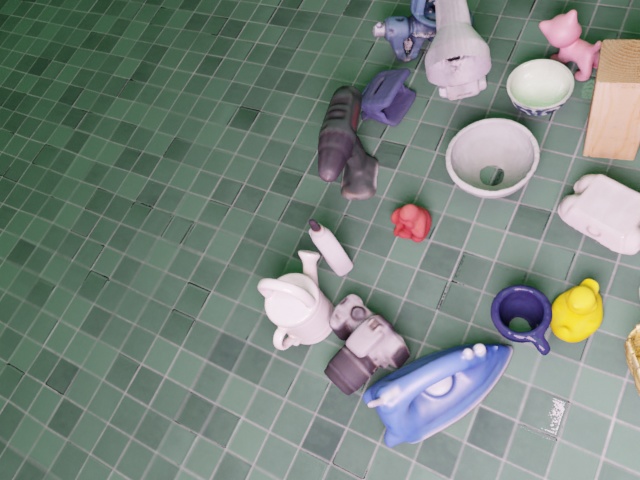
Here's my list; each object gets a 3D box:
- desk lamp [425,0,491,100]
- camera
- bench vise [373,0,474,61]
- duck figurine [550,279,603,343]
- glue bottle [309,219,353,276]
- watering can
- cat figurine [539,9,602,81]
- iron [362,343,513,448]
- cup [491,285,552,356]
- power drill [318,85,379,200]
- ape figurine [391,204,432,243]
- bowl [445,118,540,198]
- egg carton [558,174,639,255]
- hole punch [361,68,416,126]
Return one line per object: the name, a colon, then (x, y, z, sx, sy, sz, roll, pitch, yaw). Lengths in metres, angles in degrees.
desk lamp: (0.267, -0.371, 1.124, 0.117, 0.214, 0.203, -7, 62, 15)
camera: (0.060, 0.183, 0.980, 0.137, 0.101, 0.142, -46, 60, -7)
bench vise: (0.214, -0.479, 1.192, 0.207, 0.220, 0.121, -31, 59, 1)
duck figurine: (0.411, 0.108, 0.912, 0.077, 0.086, 0.105, 30, 77, 28)
glue bottle: (0.010, 0.004, 1.044, 0.037, 0.173, 0.078, -40, 59, -4)
watering can: (-0.045, 0.101, 1.000, 0.100, 0.194, 0.173, -8, 62, 14)
cat figurine: (0.493, -0.391, 1.117, 0.067, 0.118, 0.127, -43, 60, -6)
iron: (0.188, 0.216, 0.898, 0.258, 0.142, 0.118, -31, 59, 1)
cup: (0.329, 0.140, 0.917, 0.091, 0.095, 0.117, -29, 59, 3)
power drill: (0.053, -0.167, 1.094, 0.075, 0.209, 0.229, -2, 64, 18)
ape figurine: (0.168, -0.038, 1.060, 0.076, 0.092, 0.077, -28, 59, 3)
bowl: (0.322, -0.141, 1.072, 0.167, 0.075, 0.167, -7, 62, 15)
egg carton: (0.489, -0.044, 0.972, 0.150, 0.069, 0.107, 36, 80, 29)
hole punch: (0.135, -0.308, 1.207, 0.100, 0.091, 0.109, 24, 74, 27)
